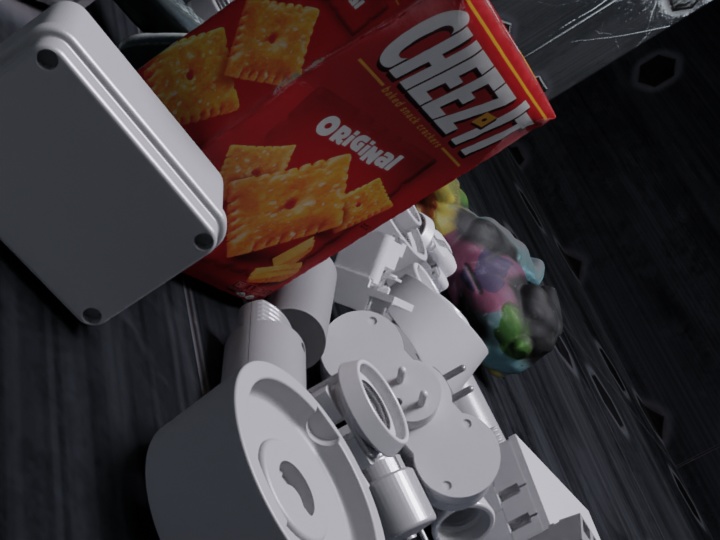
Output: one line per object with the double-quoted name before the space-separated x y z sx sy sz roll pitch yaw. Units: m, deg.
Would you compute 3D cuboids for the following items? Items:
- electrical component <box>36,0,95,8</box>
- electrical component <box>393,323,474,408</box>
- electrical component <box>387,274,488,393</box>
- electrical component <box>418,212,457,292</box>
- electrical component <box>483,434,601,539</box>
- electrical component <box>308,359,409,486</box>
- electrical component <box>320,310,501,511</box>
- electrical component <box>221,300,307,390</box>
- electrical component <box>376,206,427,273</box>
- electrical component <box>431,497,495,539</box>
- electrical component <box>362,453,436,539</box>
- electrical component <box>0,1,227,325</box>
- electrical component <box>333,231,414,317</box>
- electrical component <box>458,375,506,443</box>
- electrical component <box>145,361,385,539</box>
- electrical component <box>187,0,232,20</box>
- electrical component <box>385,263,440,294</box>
"electrical component" -0.173 -0.211 0.601 0.113 0.078 0.057 61 17 9
"electrical component" 0.043 0.090 0.732 0.052 0.074 0.138 46 19 -42
"electrical component" 0.050 0.054 0.838 0.099 0.064 0.099 44 -7 7
"electrical component" 0.055 -0.019 1.041 0.057 0.058 0.078 52 15 -37
"electrical component" 0.140 0.210 0.844 0.150 0.062 0.089 47 19 -41
"electrical component" -0.010 0.085 0.591 0.078 0.057 0.058 59 14 -1
"electrical component" 0.030 0.079 0.650 0.138 0.052 0.073 47 -18 18
"electrical component" -0.050 0.049 0.557 0.043 0.043 0.081 52 15 -26
"electrical component" 0.019 -0.042 0.956 0.108 0.060 0.108 54 15 -21
"electrical component" 0.062 0.152 0.741 0.044 0.044 0.065 49 12 -36
"electrical component" 0.013 0.124 0.625 0.078 0.040 0.040 63 14 18
"electrical component" -0.116 -0.042 0.446 0.113 0.078 0.057 52 12 -26
"electrical component" 0.000 0.000 0.765 0.081 0.063 0.042 20 -2 23
"electrical component" 0.090 0.129 0.880 0.081 0.043 0.043 64 14 19
"electrical component" -0.043 0.099 0.440 0.108 0.060 0.108 54 15 -21
"electrical component" -0.107 -0.204 0.850 0.043 0.062 0.043 54 15 -21
"electrical component" 0.040 0.026 0.912 0.055 0.047 0.055 54 15 -21
